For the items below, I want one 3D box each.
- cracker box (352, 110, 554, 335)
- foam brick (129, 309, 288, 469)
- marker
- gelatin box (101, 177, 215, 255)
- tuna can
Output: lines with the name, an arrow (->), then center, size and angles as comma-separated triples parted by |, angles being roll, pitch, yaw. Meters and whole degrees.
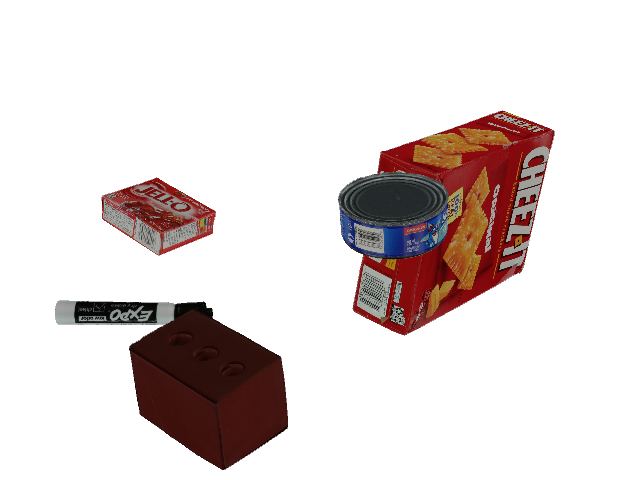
cracker box -> 0.131, -0.021, 1.016 | 0.072, 0.164, 0.213 | 27, 31, 33
foam brick -> -0.065, 0.085, 0.617 | 0.078, 0.051, 0.052 | 24, 38, 36
marker -> -0.144, 0.056, 0.827 | 0.121, 0.020, 0.020 | 0, 0, 3
gelatin box -> -0.160, -0.026, 1.051 | 0.089, 0.030, 0.073 | 30, 35, 31
tuna can -> 0.057, -0.020, 0.837 | 0.086, 0.034, 0.086 | -3, 30, 2
